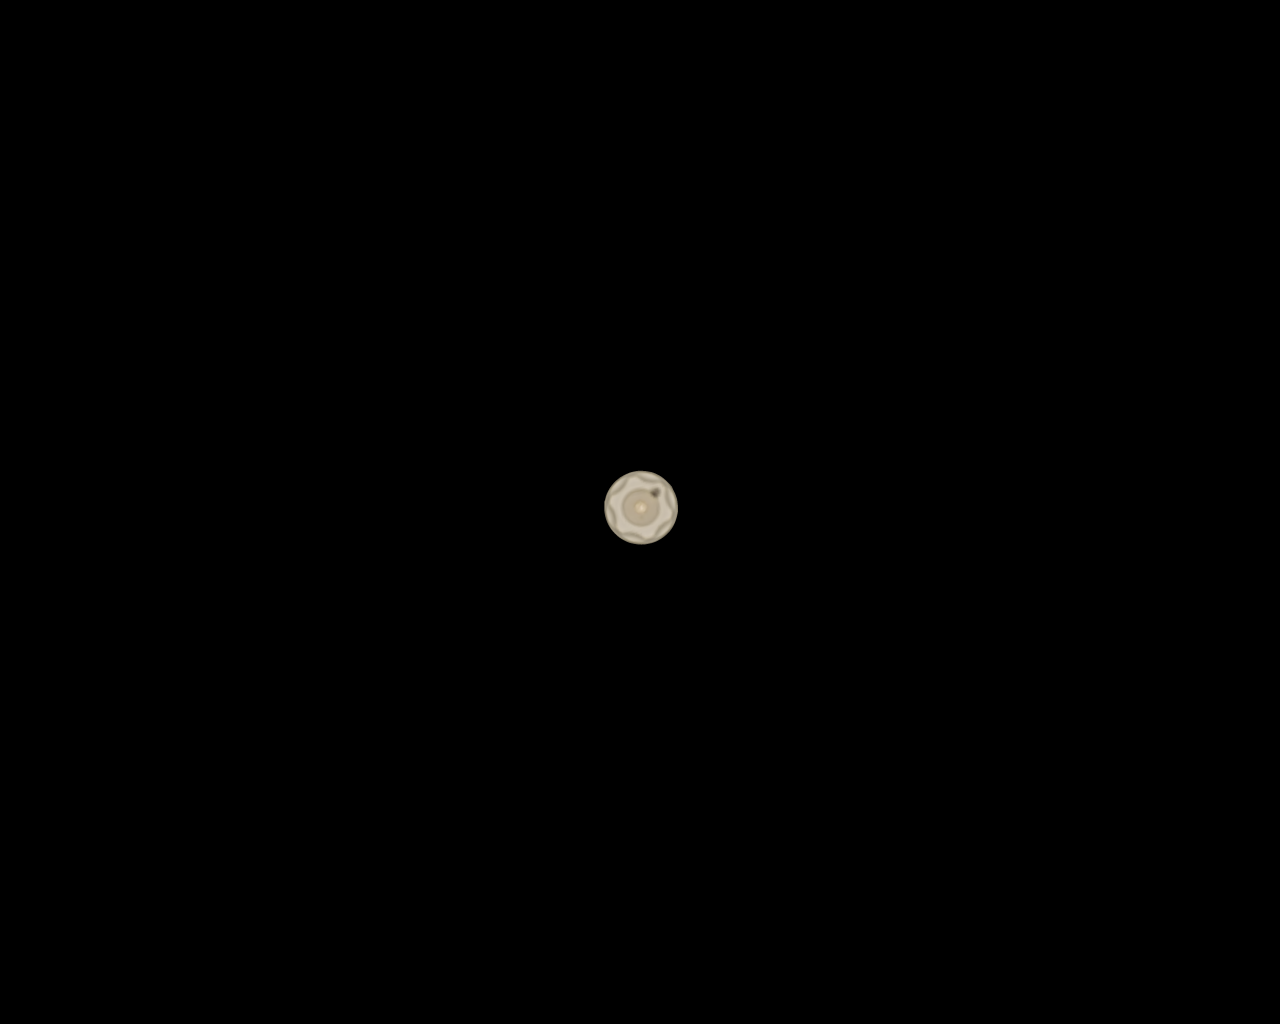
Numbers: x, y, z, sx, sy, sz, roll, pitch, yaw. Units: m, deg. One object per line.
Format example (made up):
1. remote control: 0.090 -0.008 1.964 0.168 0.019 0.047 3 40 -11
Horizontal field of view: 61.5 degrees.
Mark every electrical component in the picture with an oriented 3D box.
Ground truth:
1. electrical component: 0.001 -0.003 0.650 0.043 0.043 0.062 0 0 0
